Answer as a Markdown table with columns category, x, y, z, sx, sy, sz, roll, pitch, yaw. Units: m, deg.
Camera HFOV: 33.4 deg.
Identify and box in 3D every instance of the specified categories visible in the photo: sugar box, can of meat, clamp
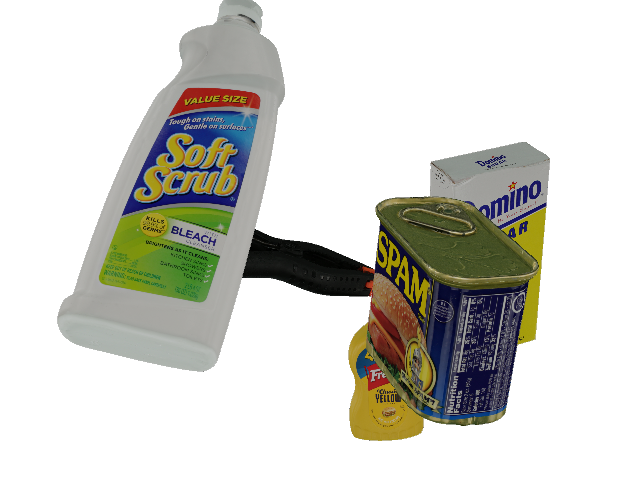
| category | x | y | z | sx | sy | sz | roll | pitch | yaw |
| --- | --- | --- | --- | --- | --- | --- | --- | --- | --- |
| sugar box | 0.139 | 0.012 | 0.897 | 0.093 | 0.176 | 0.048 | -14 | 33 | -20 |
| can of meat | 0.062 | 0.034 | 0.548 | 0.057 | 0.084 | 0.102 | -3 | 24 | -18 |
| clamp | -0.041 | 0.023 | 1.113 | 0.210 | 0.036 | 0.164 | 17 | 18 | -7 |

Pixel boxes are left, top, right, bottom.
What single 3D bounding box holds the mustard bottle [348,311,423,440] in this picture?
| category | x | y | z | sx | sy | sz | roll | pitch | yaw |
| --- | --- | --- | --- | --- | --- | --- | --- | --- | --- |
| mustard bottle | 0.085 | 0.162 | 1.379 | 0.096 | 0.192 | 0.058 | -2 | 17 | -2 |

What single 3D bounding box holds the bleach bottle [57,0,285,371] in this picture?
| category | x | y | z | sx | sy | sz | roll | pitch | yaw |
| --- | --- | --- | --- | --- | --- | --- | --- | --- | --- |
| bleach bottle | -0.085 | -0.048 | 0.686 | 0.102 | 0.250 | 0.068 | 13 | -23 | -5 |
